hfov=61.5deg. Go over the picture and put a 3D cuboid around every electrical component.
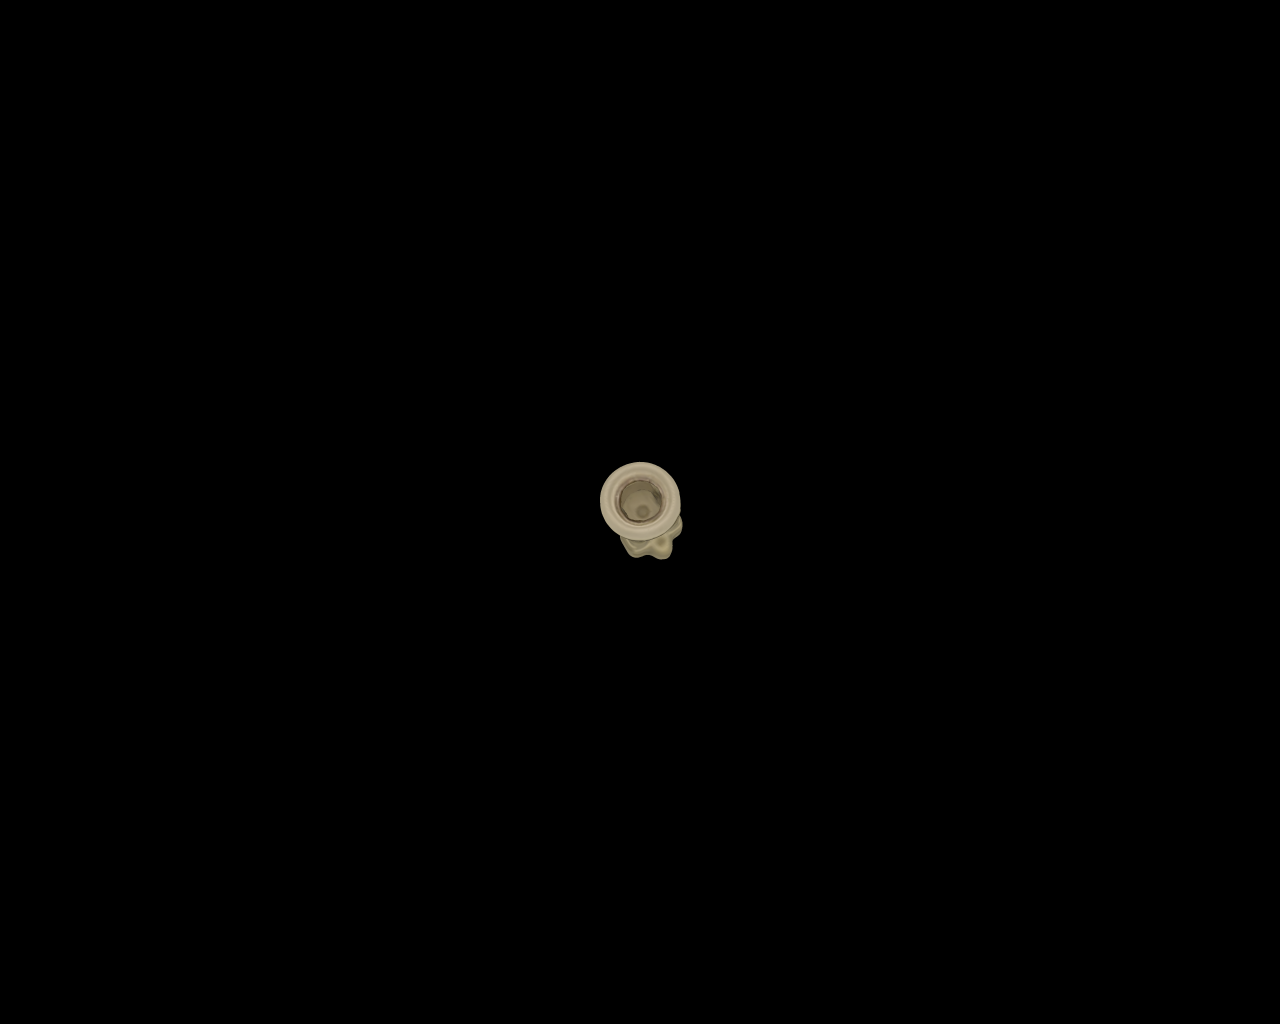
[{"bbox_3d":[0.001,-0.003,0.650,0.048,0.066,0.055,-31,-11,-7],"label":"electrical component"}]
